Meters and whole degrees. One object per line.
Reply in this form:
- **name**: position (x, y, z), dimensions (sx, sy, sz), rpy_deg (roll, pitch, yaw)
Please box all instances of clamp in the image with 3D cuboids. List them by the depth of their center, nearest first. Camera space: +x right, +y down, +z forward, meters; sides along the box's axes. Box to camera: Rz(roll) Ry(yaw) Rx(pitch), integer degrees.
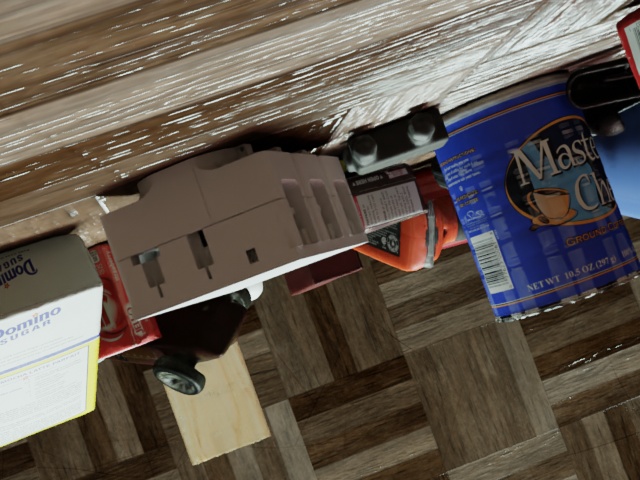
- **clamp**: position (0.280, -0.115, 0.652), dimensions (0.209, 0.036, 0.165), rpy_deg (-24, -155, -27)
- **clamp**: position (0.197, -0.094, 0.787), dimensions (0.120, 0.039, 0.172), rpy_deg (-29, -179, -33)

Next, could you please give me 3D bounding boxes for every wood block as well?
- **wood block**: position (-0.132, 0.124, 1.145), dimensions (0.090, 0.206, 0.091), rpy_deg (-19, 178, -9)

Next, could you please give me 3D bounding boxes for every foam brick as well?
- **foam brick**: position (-0.006, 0.001, 0.922), dimensions (0.051, 0.078, 0.053), rpy_deg (-17, 176, -28)

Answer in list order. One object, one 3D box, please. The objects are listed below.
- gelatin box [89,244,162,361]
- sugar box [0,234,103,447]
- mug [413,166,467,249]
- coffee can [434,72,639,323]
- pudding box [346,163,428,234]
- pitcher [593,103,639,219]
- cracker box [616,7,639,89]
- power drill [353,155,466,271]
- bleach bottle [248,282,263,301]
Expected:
- **gelatin box**: position (-0.159, 0.047, 0.741), dimensions (0.089, 0.073, 0.030), rpy_deg (-21, 177, 36)
- **sugar box**: position (-0.183, 0.067, 0.642), dimensions (0.093, 0.048, 0.176), rpy_deg (-19, 153, -24)
- **mug**: position (0.102, -0.035, 1.052), dimensions (0.081, 0.093, 0.117), rpy_deg (-15, -147, -3)
- **coffee can**: position (0.142, -0.028, 0.712), dimensions (0.103, 0.140, 0.103), rpy_deg (-20, 178, -1)
- **pudding box**: position (0.001, -0.013, 0.714), dimensions (0.089, 0.039, 0.114), rpy_deg (-18, 177, -39)
- **pitcher**: position (0.291, -0.079, 0.832), dimensions (0.149, 0.145, 0.243), rpy_deg (-22, -169, -11)
- **cracker box**: position (0.271, -0.121, 0.478), dimensions (0.213, 0.072, 0.164), rpy_deg (-20, 178, -16)
- **power drill**: position (0.104, -0.034, 0.844), dimensions (0.187, 0.057, 0.185), rpy_deg (-15, -159, -32)
- **bleach bottle**: position (-0.185, 0.059, 0.972), dimensions (0.250, 0.068, 0.103), rpy_deg (-17, 176, -20)
